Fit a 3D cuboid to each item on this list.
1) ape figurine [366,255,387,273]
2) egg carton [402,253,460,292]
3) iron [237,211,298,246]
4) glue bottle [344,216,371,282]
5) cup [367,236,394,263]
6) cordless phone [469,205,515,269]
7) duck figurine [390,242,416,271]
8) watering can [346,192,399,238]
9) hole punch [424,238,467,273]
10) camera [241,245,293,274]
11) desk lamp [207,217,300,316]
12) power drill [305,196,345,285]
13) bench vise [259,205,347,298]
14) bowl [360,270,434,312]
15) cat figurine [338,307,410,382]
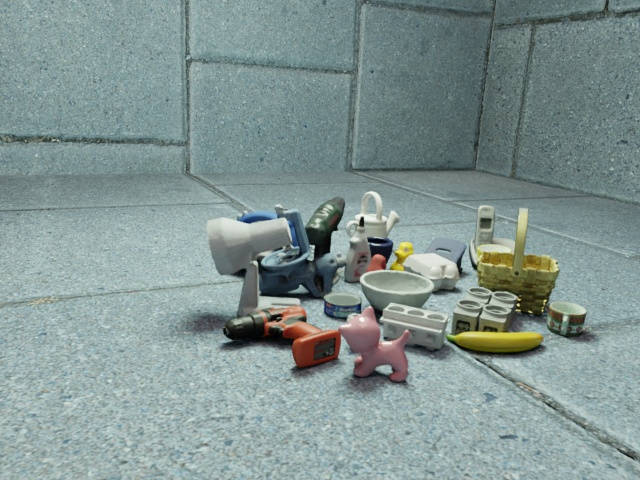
[{"bbox_3d":[0.146,0.082,1.433,0.076,0.092,0.077,-6,17,-31],"label":"ape figurine"},{"bbox_3d":[0.292,0.083,1.505,0.107,0.069,0.150,-4,16,-26],"label":"egg carton"},{"bbox_3d":[-0.174,-0.023,1.668,0.257,0.141,0.119,10,16,24],"label":"iron"},{"bbox_3d":[0.103,0.021,1.493,0.078,0.173,0.037,-9,19,-40],"label":"glue bottle"},{"bbox_3d":[0.159,0.043,1.580,0.091,0.095,0.118,11,16,28],"label":"cup"},{"bbox_3d":[0.513,-0.006,1.667,0.147,0.185,0.094,2,15,-5],"label":"cordless phone"},{"bbox_3d":[0.240,0.048,1.596,0.105,0.086,0.077,-11,20,-43],"label":"duck figurine"},{"bbox_3d":[0.160,-0.052,1.750,0.100,0.194,0.173,15,18,38],"label":"watering can"},{"bbox_3d":[0.350,0.048,1.609,0.108,0.091,0.101,12,17,30],"label":"hole punch"},{"bbox_3d":[-0.155,0.041,1.505,0.136,0.101,0.143,9,16,23],"label":"camera"},{"bbox_3d":[-0.139,0.055,1.226,0.203,0.213,0.118,2,15,-4],"label":"desk lamp"},{"bbox_3d":[0.013,0.005,1.466,0.075,0.208,0.230,7,15,16],"label":"power drill"},{"bbox_3d":[-0.047,0.023,1.361,0.208,0.220,0.121,-4,16,-27],"label":"bench vise"},{"bbox_3d":[0.171,0.127,1.297,0.167,0.075,0.167,3,14,-1],"label":"bowl"},{"bbox_3d":[0.095,0.177,0.999,0.127,0.118,0.067,5,15,5],"label":"cat figurine"}]
